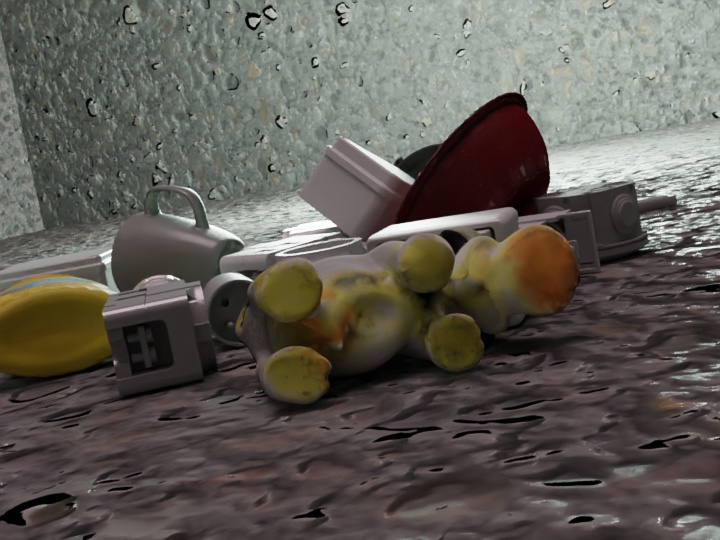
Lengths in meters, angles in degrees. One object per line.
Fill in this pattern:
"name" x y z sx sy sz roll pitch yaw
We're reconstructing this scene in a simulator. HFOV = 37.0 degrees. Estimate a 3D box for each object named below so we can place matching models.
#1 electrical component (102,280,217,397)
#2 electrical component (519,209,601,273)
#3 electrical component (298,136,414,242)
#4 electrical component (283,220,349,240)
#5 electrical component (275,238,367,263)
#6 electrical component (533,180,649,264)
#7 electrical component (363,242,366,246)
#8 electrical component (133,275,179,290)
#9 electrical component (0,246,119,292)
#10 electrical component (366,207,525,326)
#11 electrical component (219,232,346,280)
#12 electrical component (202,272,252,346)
"electrical component" -0.117 0.037 0.635 0.056 0.050 0.089 -12 7 -9
"electrical component" 0.116 -0.013 0.725 0.081 0.042 0.064 -8 9 26
"electrical component" 0.016 -0.054 0.862 0.078 0.057 0.113 39 10 31
"electrical component" -0.033 -0.014 0.916 0.056 0.050 0.089 -9 7 4
"electrical component" -0.021 0.013 0.667 0.050 0.055 0.089 -7 8 23
"electrical component" 0.166 -0.034 0.782 0.080 0.051 0.080 -10 7 1
"electrical component" 0.000 0.000 0.789 0.043 0.043 0.062 -7 7 27
"electrical component" -0.136 0.032 0.736 0.048 0.048 0.062 -11 14 -7
"electrical component" -0.275 0.017 0.998 0.109 0.056 0.108 -10 7 0
"electrical component" 0.057 0.002 0.614 0.096 0.061 0.061 -8 7 17
"electrical component" -0.056 0.005 0.800 0.056 0.050 0.089 -3 10 39
"electrical component" -0.086 0.024 0.722 0.043 0.043 0.081 -12 7 -13
